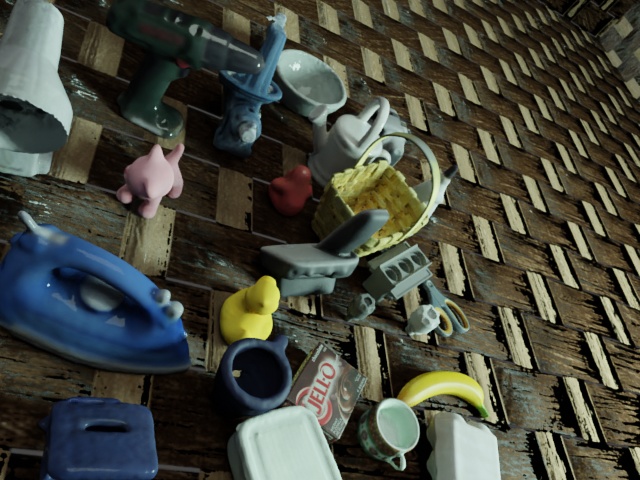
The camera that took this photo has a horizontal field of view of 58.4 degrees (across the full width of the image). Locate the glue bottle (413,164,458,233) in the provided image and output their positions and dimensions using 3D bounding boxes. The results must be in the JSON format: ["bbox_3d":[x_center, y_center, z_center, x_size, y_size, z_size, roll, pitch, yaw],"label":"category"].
[{"bbox_3d":[0.206,-0.084,1.096,0.037,0.173,0.078,12,49,-29],"label":"glue bottle"}]

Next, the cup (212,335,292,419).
[{"bbox_3d":[-0.088,0.172,0.714,0.092,0.094,0.118,41,41,-1],"label":"cup"}]

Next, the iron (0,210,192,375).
[{"bbox_3d":[-0.242,0.063,0.654,0.259,0.141,0.118,29,43,-15],"label":"iron"}]

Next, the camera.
[{"bbox_3d":[0.108,-0.235,1.204,0.137,0.100,0.143,16,48,-27],"label":"camera"}]

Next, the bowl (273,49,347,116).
[{"bbox_3d":[-0.032,-0.309,1.179,0.168,0.074,0.167,21,46,-22],"label":"bowl"}]

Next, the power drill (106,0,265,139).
[{"bbox_3d":[-0.226,-0.262,0.891,0.230,0.208,0.075,26,44,-18],"label":"power drill"}]

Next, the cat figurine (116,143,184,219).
[{"bbox_3d":[-0.232,-0.094,0.812,0.067,0.117,0.128,37,42,-5],"label":"cat figurine"}]

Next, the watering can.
[{"bbox_3d":[0.058,-0.185,1.053,0.173,0.193,0.101,7,52,-33],"label":"watering can"}]

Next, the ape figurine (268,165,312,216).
[{"bbox_3d":[-0.043,-0.091,0.974,0.078,0.092,0.076,20,46,-23],"label":"ape figurine"}]

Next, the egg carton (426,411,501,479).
[{"bbox_3d":[0.205,0.328,0.826,0.107,0.069,0.150,26,44,-18],"label":"egg carton"}]

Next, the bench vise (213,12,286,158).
[{"bbox_3d":[-0.101,-0.259,0.974,0.122,0.219,0.207,1,56,-37],"label":"bench vise"}]

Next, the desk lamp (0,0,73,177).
[{"bbox_3d":[-0.369,-0.173,0.703,0.118,0.213,0.203,13,49,-28],"label":"desk lamp"}]

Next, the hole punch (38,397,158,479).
[{"bbox_3d":[-0.226,0.207,0.583,0.109,0.091,0.101,13,49,-29],"label":"hole punch"}]

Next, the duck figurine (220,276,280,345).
[{"bbox_3d":[-0.089,0.095,0.787,0.078,0.086,0.104,31,43,-13],"label":"duck figurine"}]

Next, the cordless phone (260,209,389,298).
[{"bbox_3d":[0.008,0.003,0.863,0.148,0.184,0.094,-5,59,-40],"label":"cordless phone"}]
